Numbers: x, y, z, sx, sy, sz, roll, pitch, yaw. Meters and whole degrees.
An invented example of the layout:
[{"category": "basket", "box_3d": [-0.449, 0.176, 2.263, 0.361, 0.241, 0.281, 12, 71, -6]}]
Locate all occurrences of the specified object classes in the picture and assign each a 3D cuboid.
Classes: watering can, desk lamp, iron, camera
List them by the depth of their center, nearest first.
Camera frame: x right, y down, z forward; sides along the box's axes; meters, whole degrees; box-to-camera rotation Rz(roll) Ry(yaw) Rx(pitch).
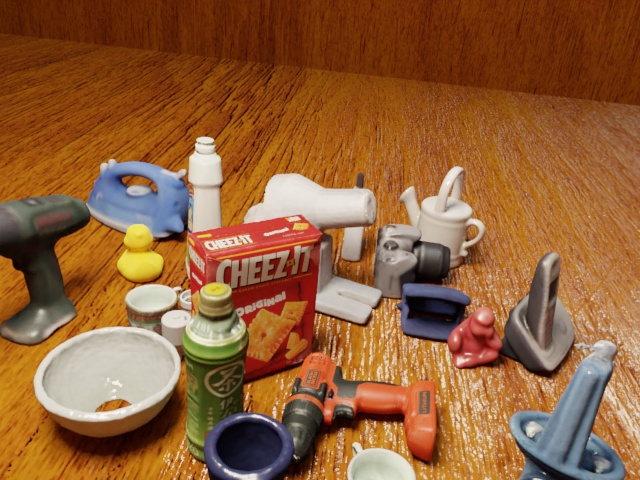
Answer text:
[{"category": "desk lamp", "box_3d": [0.009, 0.003, 0.947, 0.202, 0.214, 0.118, 15, 29, 17]}, {"category": "camera", "box_3d": [0.168, 0.033, 1.044, 0.136, 0.101, 0.143, 7, 28, 3]}, {"category": "watering can", "box_3d": [0.236, -0.051, 1.115, 0.172, 0.194, 0.101, 11, 28, 10]}, {"category": "iron", "box_3d": [-0.365, -0.097, 1.140, 0.257, 0.141, 0.119, 14, 29, 14]}]

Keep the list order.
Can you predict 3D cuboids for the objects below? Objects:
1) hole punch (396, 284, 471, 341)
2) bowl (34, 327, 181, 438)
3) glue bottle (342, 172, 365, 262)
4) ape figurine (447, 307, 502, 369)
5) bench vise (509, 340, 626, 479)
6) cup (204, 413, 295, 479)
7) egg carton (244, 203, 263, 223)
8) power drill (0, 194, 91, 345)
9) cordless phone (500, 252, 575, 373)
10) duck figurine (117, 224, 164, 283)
[{"category": "hole punch", "box_3d": [0.183, 0.099, 0.931, 0.108, 0.091, 0.101, 8, 28, 4]}, {"category": "bowl", "box_3d": [-0.255, 0.184, 0.703, 0.167, 0.075, 0.167, 5, 28, -2]}, {"category": "glue bottle", "box_3d": [0.069, -0.049, 1.101, 0.037, 0.173, 0.078, 6, 28, 2]}, {"category": "ape figurine", "box_3d": [0.237, 0.142, 0.861, 0.077, 0.092, 0.076, 17, 30, 21]}, {"category": "bench vise", "box_3d": [0.252, 0.221, 0.576, 0.121, 0.220, 0.208, 14, 29, 16]}, {"category": "cup", "box_3d": [-0.071, 0.252, 0.589, 0.092, 0.095, 0.117, -3, 29, -17]}, {"category": "egg carton", "box_3d": [-0.079, -0.022, 1.133, 0.150, 0.069, 0.107, 5, 28, -1]}, {"category": "power drill", "box_3d": [-0.413, 0.036, 0.808, 0.075, 0.208, 0.230, 13, 29, 14]}, {"category": "cordless phone", "box_3d": [0.349, 0.094, 0.872, 0.093, 0.185, 0.148, 23, 32, 29]}, {"category": "duck figurine", "box_3d": [-0.313, 0.017, 0.996, 0.078, 0.086, 0.104, -8, 31, -24]}]
